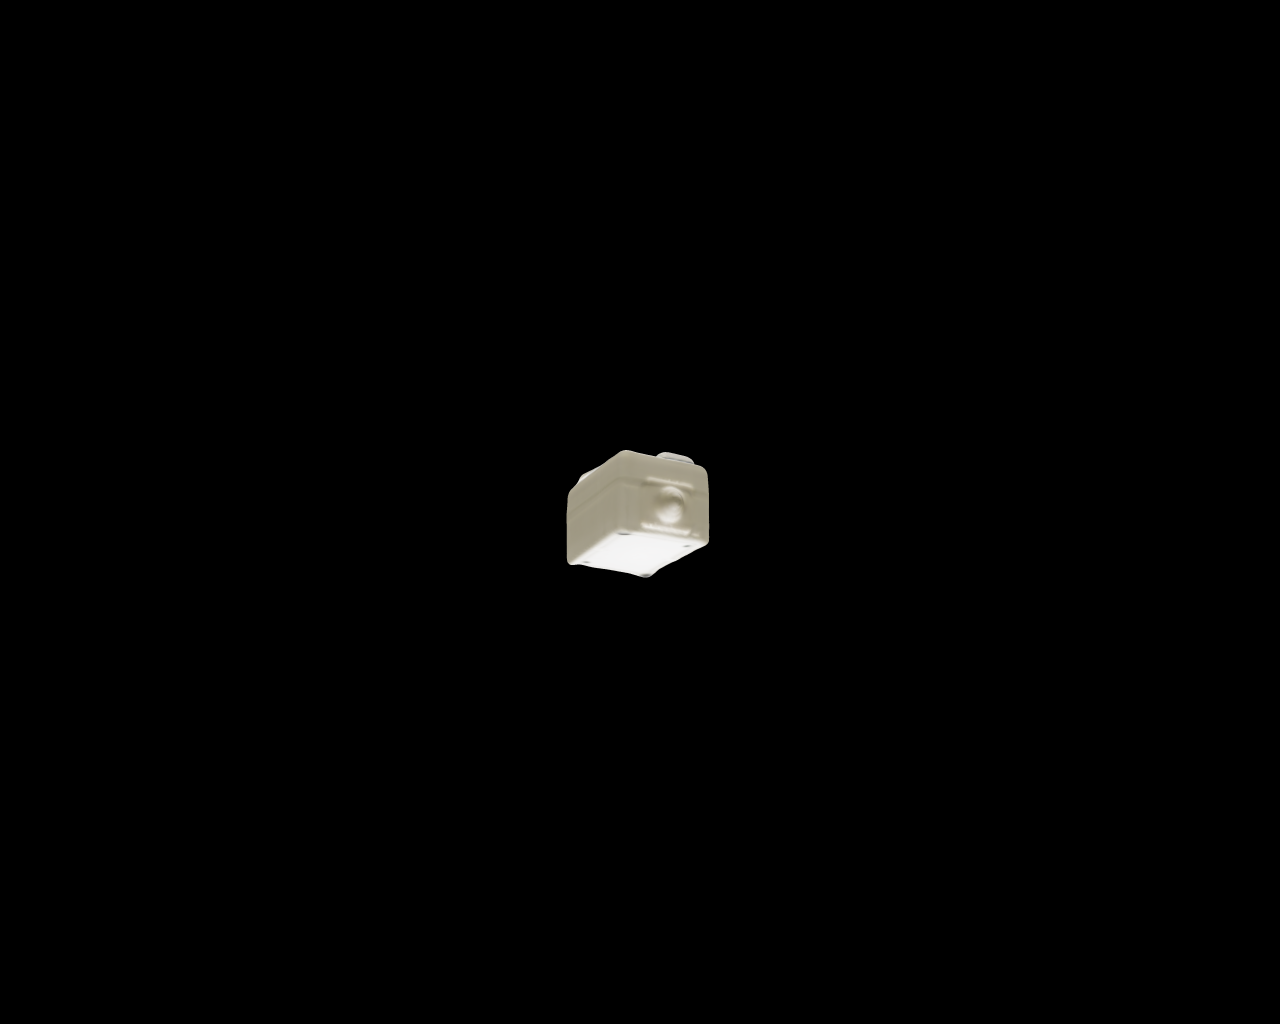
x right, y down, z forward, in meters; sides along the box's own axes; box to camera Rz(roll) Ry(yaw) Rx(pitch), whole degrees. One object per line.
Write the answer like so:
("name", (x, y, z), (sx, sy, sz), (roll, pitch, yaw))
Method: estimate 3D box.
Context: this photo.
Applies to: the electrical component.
("electrical component", (0.001, -0.003, 0.650), (0.062, 0.061, 0.096), (10, -22, -26))
